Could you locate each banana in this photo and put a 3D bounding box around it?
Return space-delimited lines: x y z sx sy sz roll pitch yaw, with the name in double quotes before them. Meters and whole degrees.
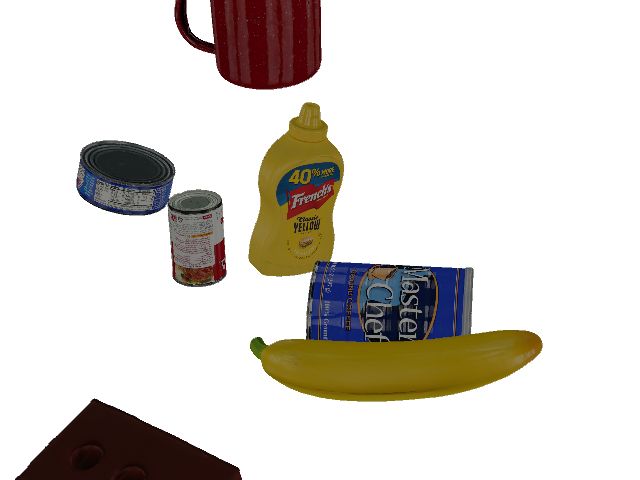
"banana" 0.045 0.077 0.693 0.198 0.037 0.069 0 29 8

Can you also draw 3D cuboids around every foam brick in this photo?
"foam brick" -0.074 0.112 0.433 0.078 0.051 0.052 19 45 25

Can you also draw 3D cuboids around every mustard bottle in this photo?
"mustard bottle" -0.022 -0.057 1.151 0.096 0.192 0.058 -9 32 -29

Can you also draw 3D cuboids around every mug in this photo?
"mug" -0.053 -0.166 0.805 0.117 0.081 0.093 2 34 5

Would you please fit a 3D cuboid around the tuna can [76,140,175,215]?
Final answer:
"tuna can" -0.176 -0.057 0.964 0.086 0.034 0.086 13 27 -7

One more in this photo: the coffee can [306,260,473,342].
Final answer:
"coffee can" 0.064 0.072 0.953 0.140 0.103 0.102 3 0 9

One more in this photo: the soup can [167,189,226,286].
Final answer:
"soup can" -0.152 -0.003 1.310 0.068 0.102 0.068 -1 26 0
